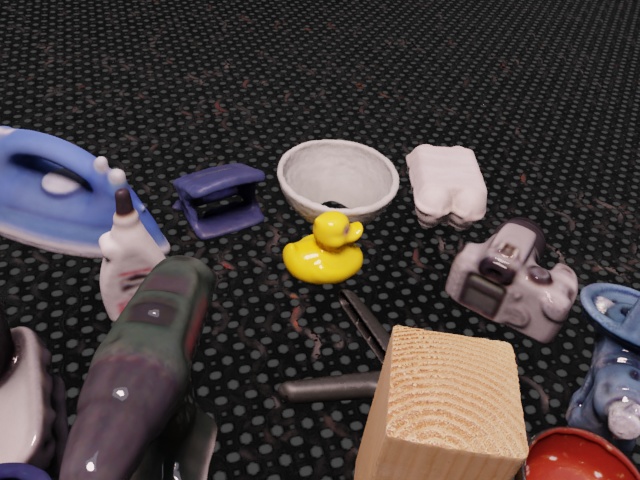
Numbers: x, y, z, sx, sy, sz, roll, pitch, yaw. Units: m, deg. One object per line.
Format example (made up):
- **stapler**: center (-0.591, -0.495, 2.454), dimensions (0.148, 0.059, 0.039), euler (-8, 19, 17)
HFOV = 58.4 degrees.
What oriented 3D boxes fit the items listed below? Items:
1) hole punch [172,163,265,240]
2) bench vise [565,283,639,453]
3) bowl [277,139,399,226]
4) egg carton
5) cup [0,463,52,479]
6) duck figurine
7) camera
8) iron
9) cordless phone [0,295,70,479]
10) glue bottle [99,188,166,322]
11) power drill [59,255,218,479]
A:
- **hole punch**: center (-0.137, -0.068, 0.762), dimensions (0.109, 0.091, 0.100), euler (-19, 49, -26)
- **bench vise**: center (0.328, 0.093, 0.557), dimensions (0.121, 0.220, 0.207), euler (10, 43, 3)
- **bowl**: center (0.023, -0.065, 0.793), dimensions (0.167, 0.075, 0.167), euler (4, 43, -3)
- **egg carton**: center (0.182, -0.080, 0.834), dimensions (0.107, 0.069, 0.150), euler (3, 43, -5)
- **cup**: center (-0.242, 0.235, 0.419), dimensions (0.091, 0.095, 0.118), euler (36, 50, 28)
- **duck figurine**: center (0.007, 0.003, 0.709), dimensions (0.105, 0.086, 0.077), euler (-6, 44, -13)
- **camera**: center (0.248, 0.029, 0.702), dimensions (0.143, 0.101, 0.137), euler (27, 46, 20)
- **iron**: center (-0.306, -0.068, 0.702), dimensions (0.258, 0.141, 0.119), euler (15, 43, 9)
- **cordless phone**: center (-0.273, 0.118, 0.474), dimensions (0.094, 0.185, 0.147), euler (-15, 47, -22)
- **glue bottle**: center (-0.198, 0.015, 0.603), dimensions (0.078, 0.173, 0.037), euler (-16, 47, -23)
- **power drill**: center (-0.130, 0.134, 0.459), dimensions (0.075, 0.208, 0.229), euler (6, 43, -1)
